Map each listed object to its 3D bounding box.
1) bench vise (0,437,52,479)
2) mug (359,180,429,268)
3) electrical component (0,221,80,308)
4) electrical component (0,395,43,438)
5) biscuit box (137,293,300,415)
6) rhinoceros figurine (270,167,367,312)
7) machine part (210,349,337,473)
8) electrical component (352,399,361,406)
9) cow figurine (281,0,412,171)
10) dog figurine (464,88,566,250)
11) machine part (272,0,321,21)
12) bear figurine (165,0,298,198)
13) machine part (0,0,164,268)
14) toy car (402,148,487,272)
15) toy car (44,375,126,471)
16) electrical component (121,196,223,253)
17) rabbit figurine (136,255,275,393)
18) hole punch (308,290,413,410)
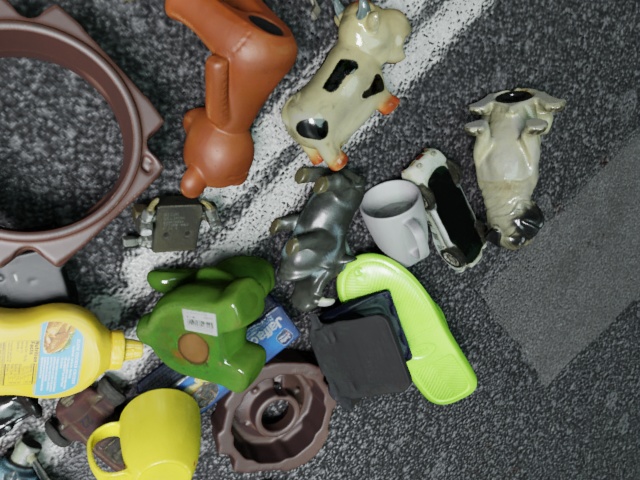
[{"bbox_3d":[-0.405,0.299,0.551,0.240,0.129,0.223,33,91,-37],"label":"bench vise"},{"bbox_3d":[0.113,-0.011,0.718,0.081,0.110,0.107,-35,131,-12],"label":"mug"},{"bbox_3d":[-0.322,0.052,0.546,0.134,0.058,0.114,-17,111,-21],"label":"electrical component"},{"bbox_3d":[-0.357,0.181,0.560,0.119,0.075,0.047,-31,117,-19],"label":"electrical component"},{"bbox_3d":[-0.125,0.148,0.672,0.203,0.063,0.059,-37,120,-10],"label":"biscuit box"},{"bbox_3d":[-0.001,-0.002,0.683,0.112,0.073,0.190,12,101,-35],"label":"rhinoceros figurine"},{"bbox_3d":[-0.063,0.231,0.735,0.179,0.056,0.179,-8,109,-24],"label":"machine part"},{"bbox_3d":[0.034,0.206,0.769,0.021,0.063,0.093,-27,117,-16],"label":"electrical component"},{"bbox_3d":[0.032,-0.192,0.629,0.195,0.086,0.127,-49,127,-3],"label":"cow figurine"},{"bbox_3d":[0.274,-0.101,0.762,0.172,0.121,0.190,-45,133,-37],"label":"dog figurine"},{"bbox_3d":[-0.062,-0.335,0.535,0.079,0.079,0.243,-41,120,-9],"label":"machine part"},{"bbox_3d":[-0.105,-0.150,0.568,0.120,0.132,0.195,-27,157,-50],"label":"bear figurine"},{"bbox_3d":[-0.260,-0.090,0.480,0.201,0.087,0.201,-48,110,-19],"label":"machine part"},{"bbox_3d":[0.183,-0.038,0.769,0.073,0.056,0.201,-44,122,-15],"label":"toy car"},{"bbox_3d":[-0.241,0.253,0.657,0.089,0.053,0.202,-38,118,-15],"label":"toy car"},{"bbox_3d":[-0.162,-0.019,0.596,0.102,0.045,0.078,2,118,-35],"label":"electrical component"},{"bbox_3d":[-0.116,0.078,0.615,0.159,0.170,0.121,-2,112,18],"label":"rabbit figurine"},{"bbox_3d":[0.056,0.135,0.697,0.116,0.092,0.142,-15,106,21],"label":"hole punch"}]
